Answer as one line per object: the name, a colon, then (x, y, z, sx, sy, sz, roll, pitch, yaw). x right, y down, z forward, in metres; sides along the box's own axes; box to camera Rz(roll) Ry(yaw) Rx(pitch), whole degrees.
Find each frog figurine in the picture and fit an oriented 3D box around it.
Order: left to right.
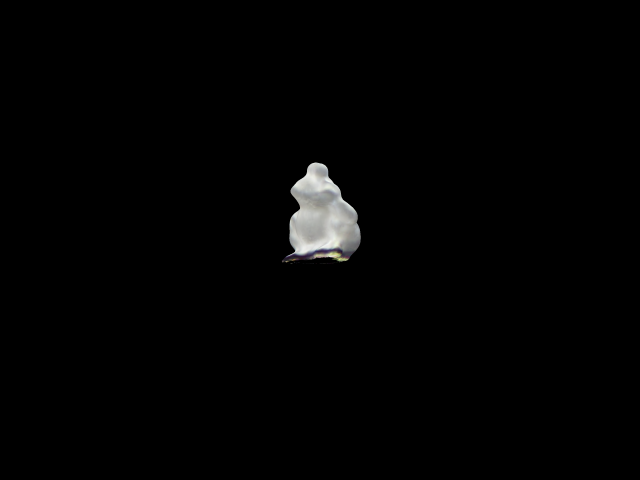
frog figurine: (0.003, -0.043, 0.850, 0.122, 0.161, 0.136, 7, -13, -31)
